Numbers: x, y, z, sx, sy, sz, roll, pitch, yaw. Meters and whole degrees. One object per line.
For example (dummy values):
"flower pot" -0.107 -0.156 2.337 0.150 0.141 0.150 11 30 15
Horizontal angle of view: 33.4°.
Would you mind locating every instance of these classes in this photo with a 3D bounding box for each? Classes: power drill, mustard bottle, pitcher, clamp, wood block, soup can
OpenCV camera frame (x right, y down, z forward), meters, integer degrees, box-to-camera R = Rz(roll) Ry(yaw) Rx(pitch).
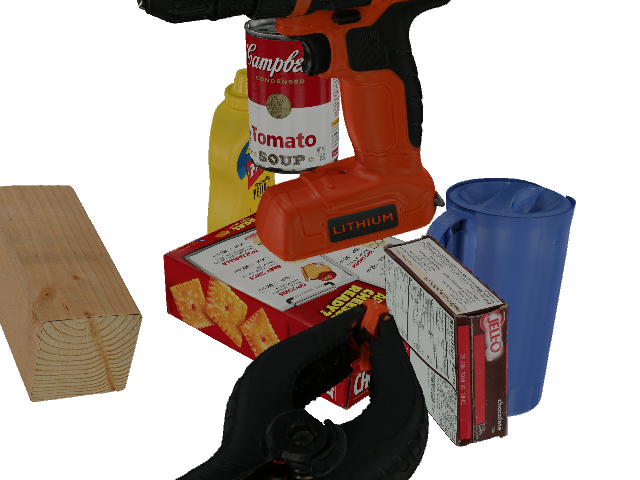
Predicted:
"power drill" -0.002 -0.083 0.569 0.184 0.188 0.057 -13 35 -17
"mustard bottle" -0.082 -0.092 1.128 0.058 0.192 0.096 21 39 23
"pitcher" 0.184 0.063 1.140 0.149 0.243 0.145 5 20 9
"clamp" 0.000 0.091 0.393 0.120 0.039 0.171 26 50 19
"wood block" -0.247 0.042 0.986 0.090 0.091 0.206 -3 37 -32
"soup can" -0.020 -0.107 0.773 0.068 0.102 0.068 0 25 0

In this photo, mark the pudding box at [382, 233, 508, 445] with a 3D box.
"pudding box" 0.076 0.059 0.660 0.039 0.090 0.114 -11 25 -17

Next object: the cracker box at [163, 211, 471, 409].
"cracker box" -0.005 0.046 0.923 0.214 0.072 0.163 24 36 36
